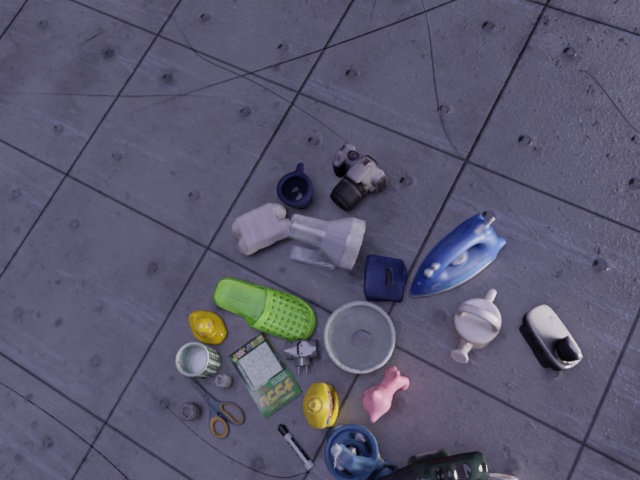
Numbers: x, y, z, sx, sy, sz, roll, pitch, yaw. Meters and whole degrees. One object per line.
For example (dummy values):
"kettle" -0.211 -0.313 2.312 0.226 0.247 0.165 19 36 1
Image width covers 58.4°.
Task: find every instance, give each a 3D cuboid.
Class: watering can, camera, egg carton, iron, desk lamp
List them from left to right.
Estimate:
"egg carton" -0.148 -0.030 1.460 0.150 0.069 0.107 -26 71 2
"desk lamp" 0.012 0.005 1.346 0.203 0.214 0.118 13 76 13
"camera" 0.077 -0.154 1.442 0.143 0.101 0.137 40 84 18
"iron" 0.306 0.039 1.323 0.258 0.141 0.118 -39 71 -3
"watering can" 0.341 0.185 1.246 0.100 0.194 0.173 5 75 12

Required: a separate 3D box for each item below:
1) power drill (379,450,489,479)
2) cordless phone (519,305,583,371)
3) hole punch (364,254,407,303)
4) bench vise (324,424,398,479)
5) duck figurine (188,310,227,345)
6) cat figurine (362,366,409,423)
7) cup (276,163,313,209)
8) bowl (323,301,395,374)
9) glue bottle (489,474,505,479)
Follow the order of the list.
"power drill" 0.224 0.482 1.171 0.229 0.209 0.075 -16 71 5
"cordless phone" 0.502 0.202 1.218 0.094 0.185 0.147 -32 71 -1
"hole punch" 0.155 0.091 1.361 0.101 0.091 0.109 2 74 10
"bench vise" 0.097 0.461 1.193 0.207 0.220 0.121 19 78 15
"duck figurine" -0.285 0.210 1.404 0.104 0.086 0.077 34 82 17
"cat figurine" 0.140 0.341 1.275 0.067 0.118 0.128 37 83 18
"cup" -0.054 -0.129 1.460 0.091 0.095 0.118 8 75 12
"bowl" 0.095 0.230 1.339 0.167 0.075 0.167 -3 73 9
"glue bottle" 0.370 0.501 1.159 0.078 0.173 0.037 -1 73 10
